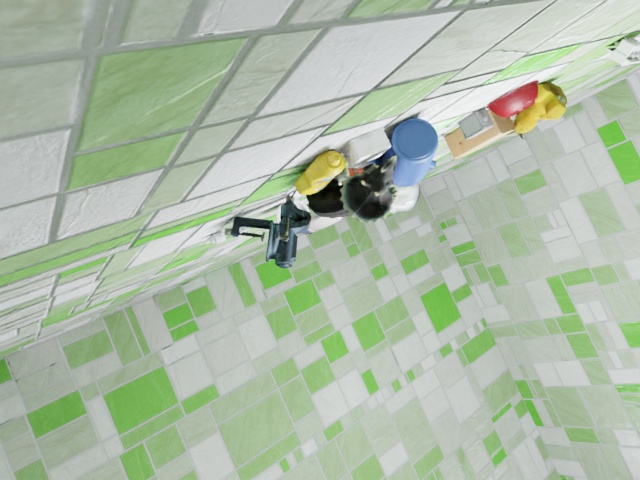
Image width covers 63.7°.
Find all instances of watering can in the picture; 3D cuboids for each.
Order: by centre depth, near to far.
[{"bbox_3d":[0.006,-0.100,1.986,0.223,0.104,0.349,-25,179,17],"label":"watering can"}]

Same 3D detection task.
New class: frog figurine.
[{"bbox_3d":[0.222,-0.152,1.581,0.159,0.125,0.135,3,118,-30],"label":"frog figurine"}]
